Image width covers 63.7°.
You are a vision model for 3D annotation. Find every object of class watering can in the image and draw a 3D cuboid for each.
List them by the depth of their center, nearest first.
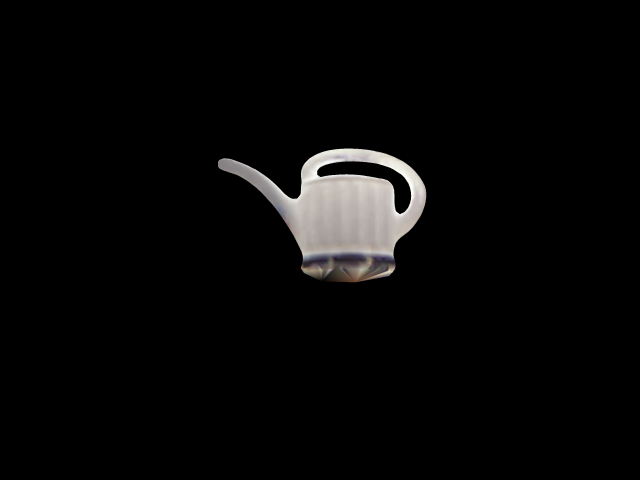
[{"bbox_3d":[0.003,-0.043,0.850,0.348,0.227,0.103,0,-12,0],"label":"watering can"}]
